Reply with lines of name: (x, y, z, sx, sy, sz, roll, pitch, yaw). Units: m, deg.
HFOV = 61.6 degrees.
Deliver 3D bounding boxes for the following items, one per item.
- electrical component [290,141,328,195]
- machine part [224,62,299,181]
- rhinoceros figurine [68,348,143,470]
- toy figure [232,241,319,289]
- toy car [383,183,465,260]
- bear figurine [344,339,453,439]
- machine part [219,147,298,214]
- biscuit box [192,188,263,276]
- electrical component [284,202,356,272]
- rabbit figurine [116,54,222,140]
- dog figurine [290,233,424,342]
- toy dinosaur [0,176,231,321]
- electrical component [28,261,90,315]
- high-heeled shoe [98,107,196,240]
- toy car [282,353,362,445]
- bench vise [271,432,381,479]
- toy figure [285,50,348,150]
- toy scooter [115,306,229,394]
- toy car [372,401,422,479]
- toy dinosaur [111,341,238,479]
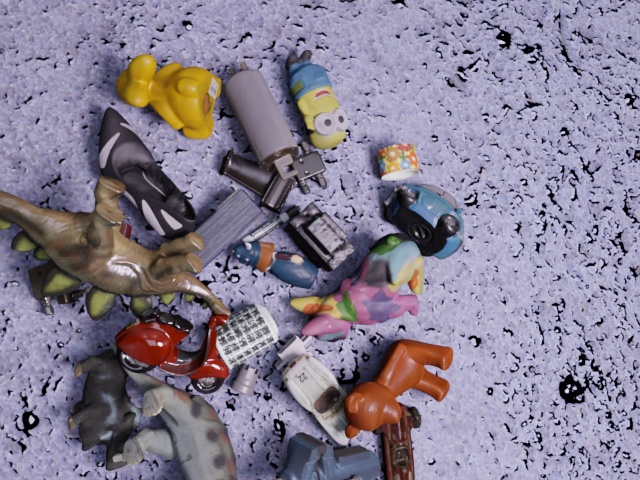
electrical component: (-0.025, -0.135, 1.000, 0.063, 0.021, 0.094, -23, 89, -11)
machine part: (-0.105, -0.211, 0.950, 0.079, 0.079, 0.243, -22, 76, -12)
rhinoceros figurine: (-0.347, 0.274, 0.875, 0.112, 0.073, 0.190, -1, 82, -21)
toy figure: (-0.080, 0.040, 0.951, 0.154, 0.058, 0.064, 24, 102, -10)
toy car: (0.203, -0.048, 0.999, 0.162, 0.109, 0.103, 40, 56, 8)
bear figurine: (0.128, 0.254, 0.902, 0.132, 0.120, 0.196, 16, 35, 27)
machine part: (-0.117, -0.110, 0.973, 0.139, 0.039, 0.084, 32, 85, -7)
biscuit box: (-0.193, 0.000, 0.935, 0.203, 0.059, 0.063, -43, 93, -12)
electrical component: (-0.002, -0.003, 0.932, 0.115, 0.134, 0.058, 45, 78, -1)
rabbit figurine: (-0.274, -0.247, 0.917, 0.173, 0.162, 0.121, 15, 98, 10)
dog figurine: (0.060, 0.090, 0.922, 0.219, 0.191, 0.109, -14, 42, -14)
toy dinosaur: (-0.343, 0.013, 0.807, 0.471, 0.105, 0.198, 35, 112, -17)
electrical component: (-0.436, 0.066, 0.895, 0.078, 0.045, 0.102, -25, 85, 16)
high-heeled shoe: (-0.285, -0.114, 0.885, 0.086, 0.145, 0.248, -28, 102, -44)
toy car: (0.012, 0.275, 0.921, 0.073, 0.056, 0.201, -43, 113, -12)
bench vise: (0.005, 0.437, 0.868, 0.223, 0.129, 0.240, 6, 88, -49)
toy figure: (-0.007, -0.254, 0.989, 0.082, 0.089, 0.180, -25, 80, 0)
toy scooter: (-0.213, 0.153, 0.826, 0.184, 0.075, 0.135, 25, 108, -15)
toy car: (0.141, 0.392, 0.955, 0.089, 0.053, 0.202, -2, 83, -14)
toy dinosaur: (-0.199, 0.338, 0.861, 0.131, 0.192, 0.405, -27, 73, 16)
